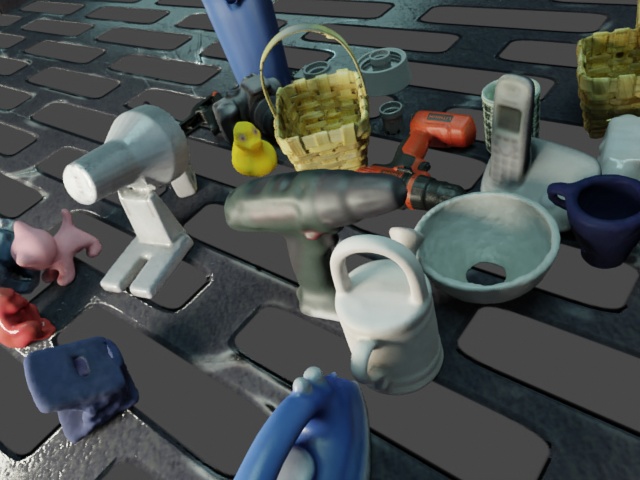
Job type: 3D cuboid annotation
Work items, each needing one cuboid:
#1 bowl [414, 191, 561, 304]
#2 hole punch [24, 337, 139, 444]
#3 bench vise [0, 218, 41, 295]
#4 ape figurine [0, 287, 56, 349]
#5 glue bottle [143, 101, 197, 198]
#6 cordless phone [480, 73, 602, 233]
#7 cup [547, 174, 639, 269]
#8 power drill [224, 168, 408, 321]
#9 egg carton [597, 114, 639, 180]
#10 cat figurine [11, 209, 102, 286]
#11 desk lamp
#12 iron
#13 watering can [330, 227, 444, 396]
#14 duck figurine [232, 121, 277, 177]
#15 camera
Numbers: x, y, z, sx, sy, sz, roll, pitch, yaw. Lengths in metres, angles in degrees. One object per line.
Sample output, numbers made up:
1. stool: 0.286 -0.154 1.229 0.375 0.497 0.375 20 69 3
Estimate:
1. bowl: 0.197 0.020 0.684 0.167 0.075 0.167 -10 42 9
2. hole punch: -0.286 0.165 0.687 0.101 0.091 0.108 -33 43 -17
3. bench vise: -0.524 0.032 0.820 0.121 0.220 0.207 -13 41 6
4. ape figurine: -0.429 0.104 0.804 0.076 0.092 0.077 -20 41 -1
5. glue bottle: -0.256 -0.158 0.967 0.037 0.173 0.078 -19 41 0
6. cordless phone: 0.273 -0.110 0.713 0.147 0.185 0.094 26 58 39
7. cup: 0.319 -0.018 0.666 0.117 0.095 0.092 25 57 38
8. power drill: 0.006 0.002 0.670 0.228 0.209 0.076 6 47 26
9. egg carton: 0.419 -0.105 0.745 0.107 0.069 0.150 7 47 27
10. cat figurine: -0.419 0.008 0.886 0.067 0.118 0.128 7 47 26
11. desk lamp: -0.266 -0.061 0.833 0.117 0.214 0.203 5 46 24
12. iron: -0.026 0.202 0.514 0.118 0.142 0.258 6 47 25
13. watering can: 0.067 0.061 0.595 0.100 0.194 0.173 -10 42 10
14. duck figurine: -0.124 -0.168 0.996 0.077 0.086 0.104 -32 43 -15
15. camera: -0.113 -0.238 1.057 0.143 0.101 0.136 -29 42 -12
